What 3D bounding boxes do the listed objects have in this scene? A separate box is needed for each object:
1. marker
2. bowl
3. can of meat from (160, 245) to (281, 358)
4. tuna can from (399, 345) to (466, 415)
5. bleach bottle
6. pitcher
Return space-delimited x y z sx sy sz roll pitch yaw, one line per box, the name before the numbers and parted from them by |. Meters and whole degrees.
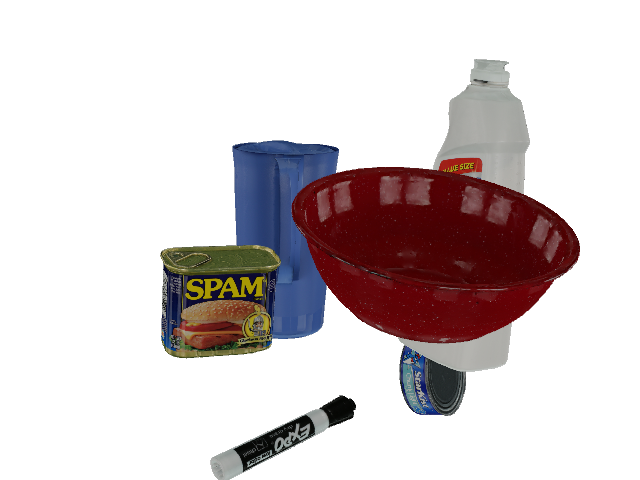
marker | -0.024 0.140 0.765 0.120 0.020 0.020 -21 11 -32
bowl | 0.061 0.012 0.607 0.162 0.055 0.162 6 24 -3
can of meat | -0.089 0.053 0.934 0.102 0.084 0.057 -2 19 -18
tuna can | 0.114 0.135 1.084 0.034 0.086 0.086 -6 -3 33
bleach bottle | 0.123 -0.024 0.889 0.067 0.251 0.103 -4 16 -31
pitcher | -0.046 -0.002 1.341 0.145 0.243 0.148 10 14 38
